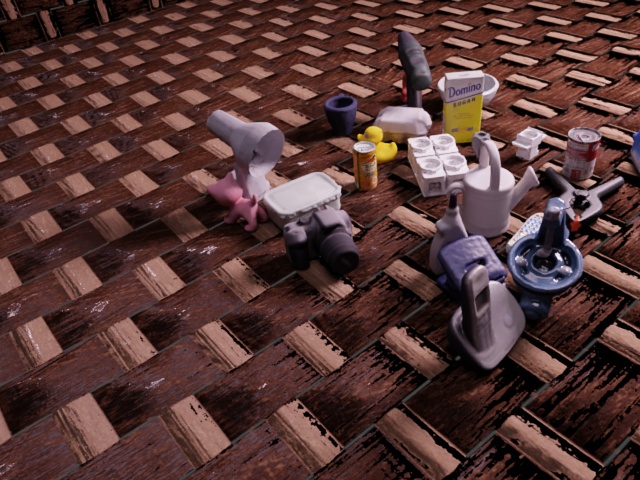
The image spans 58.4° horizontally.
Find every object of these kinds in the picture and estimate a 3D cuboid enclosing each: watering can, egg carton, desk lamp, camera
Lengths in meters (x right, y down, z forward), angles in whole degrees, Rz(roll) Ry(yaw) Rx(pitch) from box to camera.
[{"bbox_3d":[0.346,-0.112,1.154,0.173,0.194,0.100,-18,40,-14],"label":"watering can"},{"bbox_3d":[0.217,-0.304,1.517,0.150,0.069,0.107,7,40,17],"label":"egg carton"},{"bbox_3d":[-0.177,-0.186,1.314,0.202,0.214,0.118,22,47,32],"label":"desk lamp"},{"bbox_3d":[0.010,0.004,1.136,0.143,0.101,0.136,-18,39,-13],"label":"camera"}]

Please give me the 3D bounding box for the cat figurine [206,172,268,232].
[{"bbox_3d":[-0.186,-0.092,1.274,0.127,0.118,0.067,17,44,27],"label":"cat figurine"}]

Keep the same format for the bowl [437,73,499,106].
[{"bbox_3d":[0.414,-0.409,1.615,0.167,0.075,0.167,-4,38,4],"label":"bowl"}]

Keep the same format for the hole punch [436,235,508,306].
[{"bbox_3d":[0.278,0.055,1.038,0.109,0.091,0.100,-22,41,-18],"label":"hole punch"}]

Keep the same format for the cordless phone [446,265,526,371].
[{"bbox_3d":[0.266,0.101,0.906,0.093,0.185,0.148,24,48,33],"label":"cordless phone"}]

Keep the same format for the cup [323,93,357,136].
[{"bbox_3d":[0.059,-0.341,1.569,0.091,0.095,0.117,-3,38,5],"label":"cup"}]

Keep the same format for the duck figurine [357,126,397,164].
[{"bbox_3d":[0.141,-0.244,1.440,0.104,0.086,0.077,2,39,11],"label":"duck figurine"}]

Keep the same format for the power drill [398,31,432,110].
[{"bbox_3d":[0.251,-0.436,1.566,0.075,0.209,0.229,-9,38,-2],"label":"power drill"}]

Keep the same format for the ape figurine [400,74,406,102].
[{"bbox_3d":[0.262,-0.449,1.676,0.075,0.092,0.078,21,46,31],"label":"ape figurine"}]

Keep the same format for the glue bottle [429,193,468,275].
[{"bbox_3d":[0.243,-0.014,1.065,0.078,0.173,0.037,-19,40,-15],"label":"glue bottle"}]

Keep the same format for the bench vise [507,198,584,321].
[{"bbox_3d":[0.383,0.000,0.986,0.121,0.220,0.207,1,39,10],"label":"bench vise"}]

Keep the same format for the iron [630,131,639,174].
[{"bbox_3d":[0.770,-0.195,1.236,0.118,0.142,0.258,-1,39,8],"label":"iron"}]
